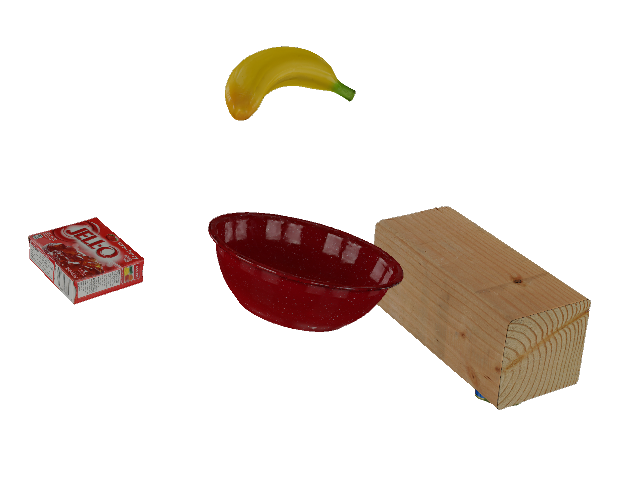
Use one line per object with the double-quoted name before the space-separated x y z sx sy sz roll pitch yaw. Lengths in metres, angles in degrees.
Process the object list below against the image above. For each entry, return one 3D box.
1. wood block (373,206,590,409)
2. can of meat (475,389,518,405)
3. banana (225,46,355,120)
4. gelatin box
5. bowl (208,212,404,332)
"wood block" 0.139 0.054 0.981 0.090 0.090 0.206 -13 30 -26
"can of meat" 0.209 0.129 1.190 0.058 0.084 0.101 8 14 25
"banana" -0.037 -0.149 0.979 0.070 0.037 0.197 37 30 20
"gelatin box" -0.218 0.016 0.988 0.073 0.030 0.089 -18 40 -36
"bowl" -0.017 0.030 0.860 0.162 0.055 0.162 13 16 -4
